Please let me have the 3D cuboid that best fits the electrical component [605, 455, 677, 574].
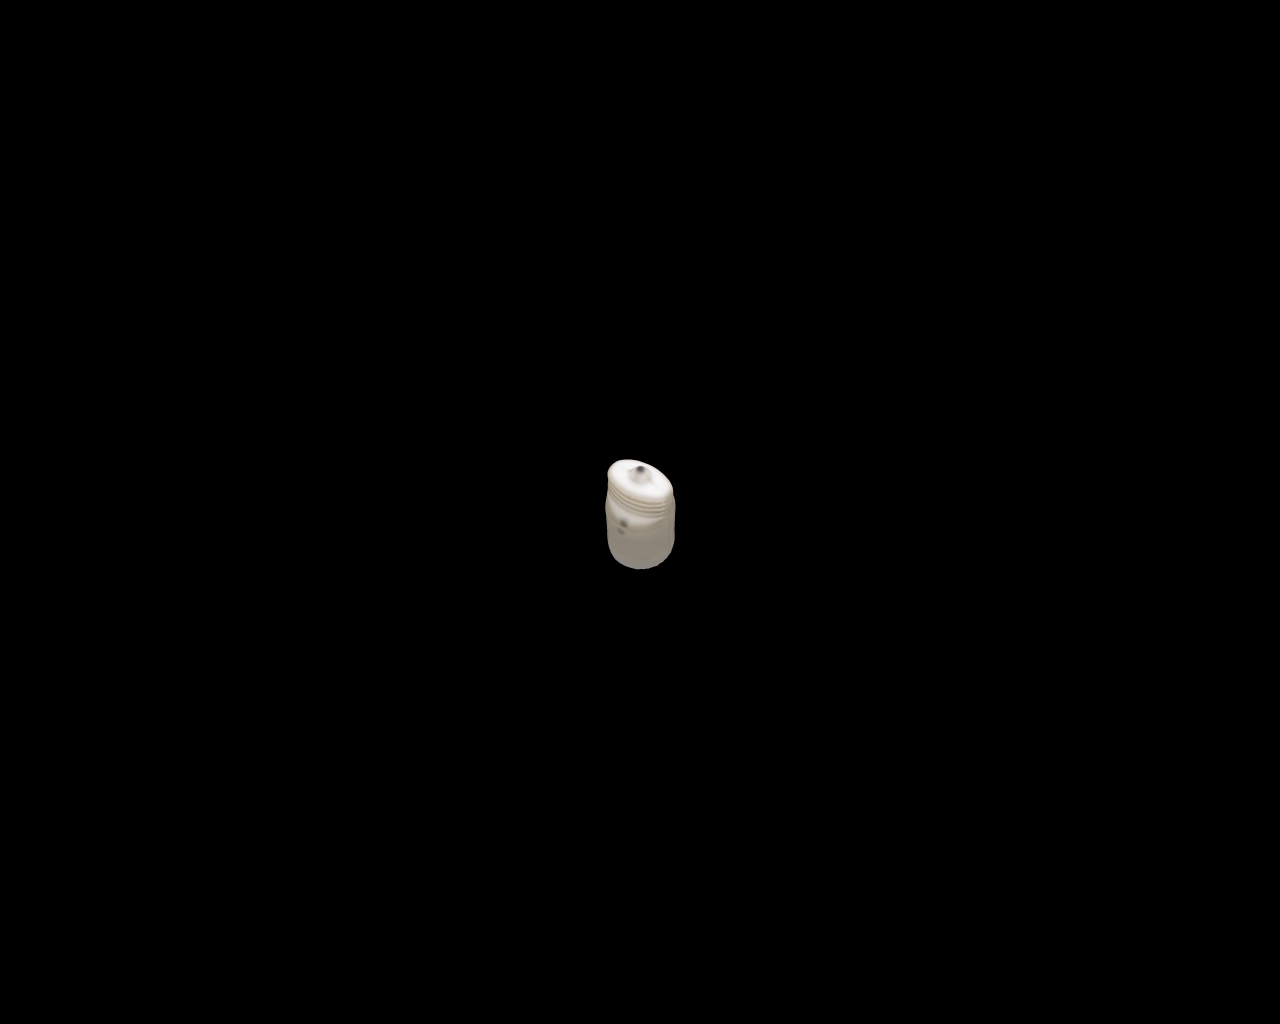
[{"bbox_3d":[0.001,-0.003,0.650,0.043,0.043,0.080,0,-36,0],"label":"electrical component"}]
